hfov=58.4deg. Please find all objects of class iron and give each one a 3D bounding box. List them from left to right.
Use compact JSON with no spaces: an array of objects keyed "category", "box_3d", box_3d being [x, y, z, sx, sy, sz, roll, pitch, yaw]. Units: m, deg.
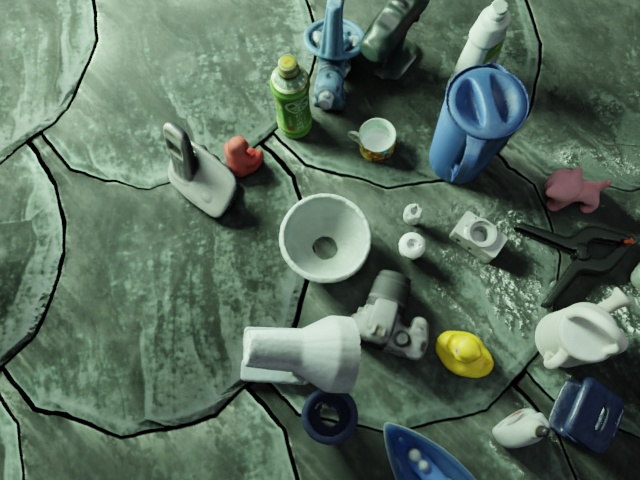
[{"category":"iron","box_3d":[0.192,0.398,0.908,0.119,0.141,0.258,-39,78,-10]}]

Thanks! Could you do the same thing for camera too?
[{"category":"camera","box_3d":[0.130,0.128,1.005,0.143,0.101,0.137,18,75,5]}]

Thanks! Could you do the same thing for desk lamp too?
[{"category":"desk lamp","box_3d":[-0.039,0.187,0.931,0.203,0.213,0.118,2,74,1]}]

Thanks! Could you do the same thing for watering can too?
[{"category":"watering can","box_3d":[0.442,0.148,0.950,0.101,0.194,0.173,25,76,7]}]

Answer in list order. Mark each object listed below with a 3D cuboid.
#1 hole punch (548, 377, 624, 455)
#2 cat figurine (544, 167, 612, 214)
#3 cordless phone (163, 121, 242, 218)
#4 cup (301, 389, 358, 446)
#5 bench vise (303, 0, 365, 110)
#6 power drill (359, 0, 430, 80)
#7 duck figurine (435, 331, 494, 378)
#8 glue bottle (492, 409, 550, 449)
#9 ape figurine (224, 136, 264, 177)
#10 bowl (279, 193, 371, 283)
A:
[{"category":"hole punch","box_3d":[0.456,0.294,0.963,0.101,0.091,0.109,28,76,8]},{"category":"cat figurine","box_3d":[0.470,-0.098,1.058,0.127,0.118,0.067,0,74,0]},{"category":"cordless phone","box_3d":[-0.220,-0.130,1.035,0.147,0.185,0.094,36,78,10]},{"category":"cup","box_3d":[0.015,0.282,0.966,0.091,0.095,0.118,-6,74,-1]},{"category":"bench vise","box_3d":[0.035,-0.359,1.080,0.121,0.220,0.207,-10,74,-2]},{"category":"power drill","box_3d":[0.157,-0.413,1.101,0.075,0.208,0.230,35,77,10]},{"category":"duck figurine","box_3d":[0.256,0.196,0.994,0.104,0.086,0.077,32,77,9]},{"category":"glue bottle","box_3d":[0.333,0.303,0.918,0.078,0.173,0.037,-35,77,-9]},{"category":"ape figurine","box_3d":[-0.152,-0.167,1.094,0.077,0.092,0.076,35,77,10]},{"category":"bowl","box_3d":[0.010,0.004,1.054,0.167,0.075,0.167,0,74,0]}]
